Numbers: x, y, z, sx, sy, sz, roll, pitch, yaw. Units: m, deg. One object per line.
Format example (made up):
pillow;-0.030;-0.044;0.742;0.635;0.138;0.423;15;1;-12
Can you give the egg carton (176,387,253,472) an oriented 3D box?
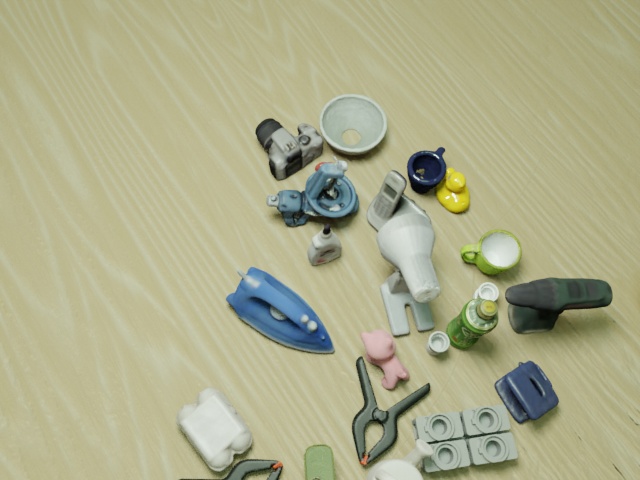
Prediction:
egg carton;-0.210;0.376;1.146;0.107;0.069;0.150;-40;74;-16

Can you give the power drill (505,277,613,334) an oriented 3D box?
power drill;0.468;0.133;1.188;0.229;0.208;0.075;-6;68;-4

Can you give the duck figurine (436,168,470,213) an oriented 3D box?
duck figurine;0.320;-0.122;1.354;0.077;0.086;0.104;-20;70;-9

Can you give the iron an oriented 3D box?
iron;-0.074;0.148;1.203;0.258;0.141;0.119;32;71;11

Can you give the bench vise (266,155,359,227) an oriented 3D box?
bench vise;-0.008;-0.098;1.262;0.207;0.220;0.121;-23;70;-10

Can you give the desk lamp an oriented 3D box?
desk lamp;0.192;0.074;1.201;0.118;0.213;0.203;-11;69;-6

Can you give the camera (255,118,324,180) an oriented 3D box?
camera;-0.083;-0.242;1.383;0.143;0.101;0.136;-35;73;-14

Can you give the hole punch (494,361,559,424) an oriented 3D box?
hole punch;0.430;0.308;1.179;0.101;0.091;0.108;-27;71;-12

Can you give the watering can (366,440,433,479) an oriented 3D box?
watering can;0.144;0.451;1.058;0.101;0.194;0.173;15;68;5

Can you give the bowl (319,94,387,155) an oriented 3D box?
bowl;0.080;-0.273;1.414;0.167;0.075;0.167;1;68;-1

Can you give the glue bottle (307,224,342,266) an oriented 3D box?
glue bottle;0.011;0.004;1.247;0.078;0.173;0.037;-23;70;-10

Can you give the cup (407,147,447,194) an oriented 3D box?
cup;0.254;-0.162;1.363;0.091;0.095;0.118;35;71;12

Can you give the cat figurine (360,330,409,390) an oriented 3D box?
cat figurine;0.137;0.239;1.185;0.067;0.118;0.127;-32;72;-13

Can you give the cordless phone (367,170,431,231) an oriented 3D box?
cordless phone;0.183;-0.069;1.274;0.147;0.185;0.094;39;72;13

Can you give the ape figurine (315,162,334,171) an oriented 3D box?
ape figurine;0.022;-0.156;1.356;0.076;0.092;0.078;-6;68;-3
